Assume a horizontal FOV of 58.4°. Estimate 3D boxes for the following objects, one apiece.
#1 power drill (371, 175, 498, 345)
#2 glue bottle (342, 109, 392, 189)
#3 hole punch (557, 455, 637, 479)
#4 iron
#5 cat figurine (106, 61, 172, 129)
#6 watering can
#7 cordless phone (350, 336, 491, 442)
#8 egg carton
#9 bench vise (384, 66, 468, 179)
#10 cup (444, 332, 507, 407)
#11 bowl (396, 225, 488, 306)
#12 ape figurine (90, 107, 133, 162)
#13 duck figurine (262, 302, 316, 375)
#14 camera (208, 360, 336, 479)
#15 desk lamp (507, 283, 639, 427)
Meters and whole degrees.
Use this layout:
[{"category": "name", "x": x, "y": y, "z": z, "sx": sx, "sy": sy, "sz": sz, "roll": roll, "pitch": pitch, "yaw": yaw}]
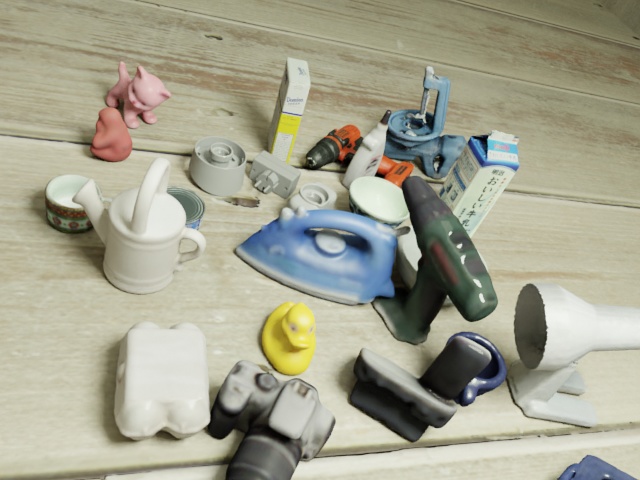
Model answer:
[{"category": "power drill", "x": 0.158, "y": 0.048, "z": 0.861, "sx": 0.076, "sy": 0.208, "sz": 0.229, "roll": -12, "pitch": 52, "yaw": -33}, {"category": "glue bottle", "x": 0.098, "y": -0.174, "z": 1.091, "sx": 0.037, "sy": 0.173, "sz": 0.078, "roll": 39, "pitch": 43, "yaw": 17}, {"category": "hole punch", "x": 0.363, "y": 0.338, "z": 0.745, "sx": 0.109, "sy": 0.091, "sz": 0.101, "roll": -23, "pitch": 59, "yaw": -40}, {"category": "iron", "x": 0.008, "y": 0.003, "z": 0.888, "sx": 0.259, "sy": 0.141, "sz": 0.118, "roll": 13, "pitch": 42, "yaw": -12}, {"category": "cat figurine", "x": -0.327, "y": -0.270, "z": 1.033, "sx": 0.127, "sy": 0.117, "sz": 0.067, "roll": 43, "pitch": 45, "yaw": 21}, {"category": "watering can", "x": -0.239, "y": -0.026, "z": 0.763, "sx": 0.173, "sy": 0.194, "sz": 0.100, "roll": 4, "pitch": 45, "yaw": -21}, {"category": "cordless phone", "x": 0.128, "y": 0.164, "z": 0.745, "sx": 0.147, "sy": 0.185, "sz": 0.094, "roll": 28, "pitch": 41, "yaw": 4}, {"category": "egg carton", "x": -0.187, "y": 0.165, "z": 0.684, "sx": 0.107, "sy": 0.069, "sz": 0.150, "roll": 4, "pitch": 45, "yaw": -21}, {"category": "bench vise", "x": 0.237, "y": -0.249, "z": 1.198, "sx": 0.208, "sy": 0.219, "sz": 0.121, "roll": 6, "pitch": 44, "yaw": -19}, {"category": "cup", "x": 0.200, "y": 0.201, "z": 0.809, "sx": 0.091, "sy": 0.095, "sz": 0.118, "roll": 25, "pitch": 41, "yaw": 2}, {"category": "bowl", "x": 0.196, "y": 0.053, "z": 0.975, "sx": 0.168, "sy": 0.074, "sz": 0.167, "roll": 13, "pitch": 42, "yaw": -12}, {"category": "ape figurine", "x": -0.348, "y": -0.180, "z": 0.949, "sx": 0.076, "sy": 0.092, "sz": 0.078, "roll": 29, "pitch": 42, "yaw": 6}, {"category": "duck figurine", "x": -0.035, "y": 0.121, "z": 0.788, "sx": 0.078, "sy": 0.086, "sz": 0.104, "roll": 6, "pitch": 44, "yaw": -19}, {"category": "camera", "x": -0.066, "y": 0.224, "z": 0.656, "sx": 0.143, "sy": 0.101, "sz": 0.137, "roll": 27, "pitch": 41, "yaw": 4}, {"category": "desk lamp", "x": 0.358, "y": 0.162, "z": 0.833, "sx": 0.203, "sy": 0.213, "sz": 0.118, "roll": 13, "pitch": 42, "yaw": -12}]
